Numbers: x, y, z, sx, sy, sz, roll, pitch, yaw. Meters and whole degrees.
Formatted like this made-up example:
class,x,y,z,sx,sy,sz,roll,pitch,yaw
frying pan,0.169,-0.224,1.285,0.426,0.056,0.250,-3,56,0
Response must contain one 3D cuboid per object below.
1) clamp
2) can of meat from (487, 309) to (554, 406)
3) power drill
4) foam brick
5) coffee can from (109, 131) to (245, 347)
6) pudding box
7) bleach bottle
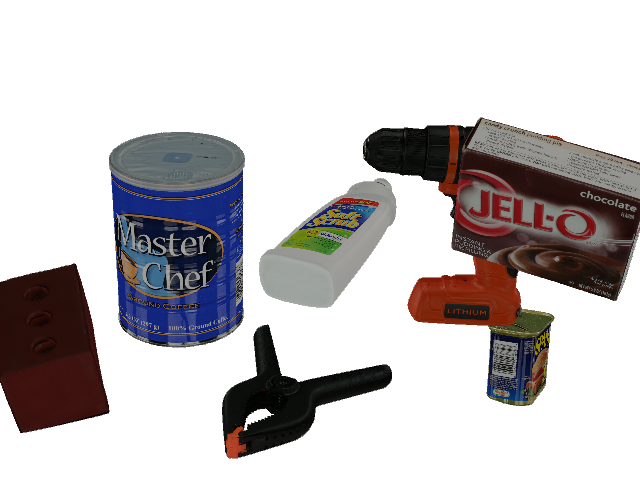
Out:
class,x,y,z,sx,sy,sz,roll,pitch,yaw
clamp,-0.028,0.159,1.091,0.165,0.036,0.209,12,27,17
can of meat,0.220,0.128,1.183,0.058,0.084,0.102,7,12,24
power drill,0.126,-0.015,0.982,0.184,0.188,0.057,4,26,1
foam brick,-0.157,0.062,0.617,0.053,0.051,0.078,-14,42,-11
coffee can,-0.111,-0.002,0.839,0.103,0.140,0.103,2,27,-1
pudding box,0.140,-0.019,0.657,0.114,0.039,0.090,17,-38,16
bleach bottle,0.024,-0.011,1.344,0.103,0.068,0.250,11,34,22
